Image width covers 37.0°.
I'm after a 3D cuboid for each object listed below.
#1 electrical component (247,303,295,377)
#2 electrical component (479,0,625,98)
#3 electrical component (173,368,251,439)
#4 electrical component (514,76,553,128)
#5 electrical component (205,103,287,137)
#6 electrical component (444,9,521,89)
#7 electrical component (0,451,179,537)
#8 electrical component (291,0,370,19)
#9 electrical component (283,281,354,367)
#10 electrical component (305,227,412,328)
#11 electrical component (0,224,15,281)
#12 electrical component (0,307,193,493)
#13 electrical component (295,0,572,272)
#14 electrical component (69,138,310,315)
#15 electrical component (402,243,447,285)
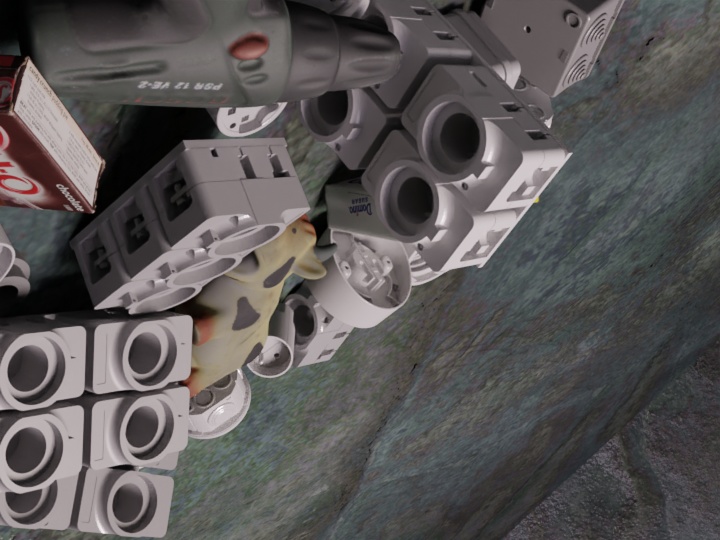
[{"bbox_3d":[-0.082,0.060,0.999,0.043,0.043,0.081,-46,-162,18],"label":"electrical component"},{"bbox_3d":[0.140,-0.191,0.816,0.048,0.100,0.099,-38,160,-32],"label":"electrical component"},{"bbox_3d":[-0.143,0.109,0.982,0.080,0.080,0.051,-32,150,-13],"label":"electrical component"},{"bbox_3d":[0.126,-0.129,0.930,0.080,0.080,0.051,-23,147,-31],"label":"electrical component"},{"bbox_3d":[-0.080,-0.122,0.694,0.055,0.047,0.055,-31,155,-16],"label":"electrical component"},{"bbox_3d":[0.069,-0.136,0.838,0.057,0.078,0.113,-21,151,-27],"label":"electrical component"},{"bbox_3d":[-0.227,0.147,0.834,0.060,0.105,0.186,-3,164,39],"label":"electrical component"},{"bbox_3d":[-0.025,-0.180,0.671,0.066,0.048,0.055,-43,148,11],"label":"electrical component"},{"bbox_3d":[-0.042,0.047,1.046,0.056,0.050,0.089,-8,142,-49],"label":"electrical component"},{"bbox_3d":[0.000,0.000,0.969,0.099,0.099,0.064,-8,148,-49],"label":"electrical component"},{"bbox_3d":[-0.263,-0.009,0.650,0.099,0.064,0.099,-36,170,-7],"label":"electrical component"},{"bbox_3d":[-0.204,0.087,0.755,0.186,0.060,0.105,-4,100,-51],"label":"electrical component"},{"bbox_3d":[0.036,-0.101,0.720,0.060,0.186,0.105,-10,144,-47],"label":"electrical component"},{"bbox_3d":[-0.117,-0.027,0.737,0.089,0.061,0.150,-9,163,-48],"label":"electrical component"},{"bbox_3d":[0.071,-0.031,1.051,0.108,0.060,0.108,-31,155,-16],"label":"electrical component"}]
